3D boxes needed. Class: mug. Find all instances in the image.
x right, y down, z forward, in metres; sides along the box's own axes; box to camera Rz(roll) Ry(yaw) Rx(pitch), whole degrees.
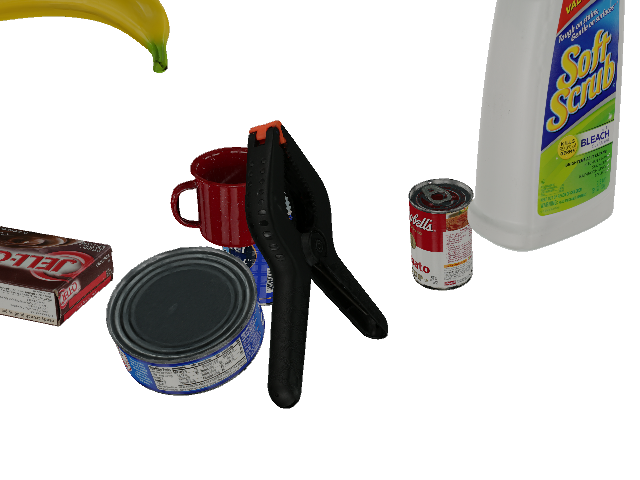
[{"bbox_3d":[-0.104,-0.043,1.157,0.117,0.081,0.093,-11,32,-18],"label":"mug"}]

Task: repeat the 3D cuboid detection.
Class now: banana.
[{"bbox_3d":[-0.193,-0.181,0.824,0.198,0.069,0.037,15,-38,19],"label":"banana"}]

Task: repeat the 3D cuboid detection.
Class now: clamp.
[{"bbox_3d":[-0.009,0.010,0.838,0.036,0.210,0.164,-12,2,32],"label":"clamp"}]

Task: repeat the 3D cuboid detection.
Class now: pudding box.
[{"bbox_3d":[-0.243,0.028,0.886,0.114,0.039,0.090,7,24,17],"label":"pudding box"}]

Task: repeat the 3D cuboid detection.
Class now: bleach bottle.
[{"bbox_3d":[0.146,-0.124,0.680,0.102,0.251,0.068,-19,32,-26],"label":"bleach bottle"}]

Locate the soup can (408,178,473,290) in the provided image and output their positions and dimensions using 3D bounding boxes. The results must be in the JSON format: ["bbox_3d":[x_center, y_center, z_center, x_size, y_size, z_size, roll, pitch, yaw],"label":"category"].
[{"bbox_3d":[0.130,-0.006,1.145,0.068,0.102,0.068,-4,33,2],"label":"soup can"}]

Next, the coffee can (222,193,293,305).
[{"bbox_3d":[-0.089,0.008,1.519,0.103,0.140,0.103,3,24,-2],"label":"coffee can"}]

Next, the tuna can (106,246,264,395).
[{"bbox_3d":[-0.075,0.045,0.603,0.086,0.034,0.086,-6,44,6],"label":"tuna can"}]
